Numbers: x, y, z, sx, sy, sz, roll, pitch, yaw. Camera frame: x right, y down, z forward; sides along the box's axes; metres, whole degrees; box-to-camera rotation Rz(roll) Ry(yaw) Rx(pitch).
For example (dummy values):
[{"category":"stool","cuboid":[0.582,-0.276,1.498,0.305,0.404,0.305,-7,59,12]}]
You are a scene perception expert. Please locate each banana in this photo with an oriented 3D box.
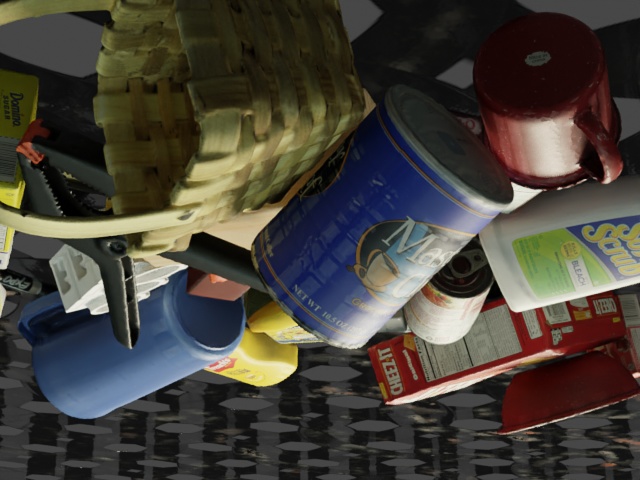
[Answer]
[{"category":"banana","cuboid":[-0.002,0.041,1.065,0.069,0.037,0.198,19,137,-21]}]

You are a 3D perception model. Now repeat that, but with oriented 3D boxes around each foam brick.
[{"category":"foam brick","cuboid":[-0.094,0.021,1.038,0.051,0.053,0.078,10,158,-20]}]

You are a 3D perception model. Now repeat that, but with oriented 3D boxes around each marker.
[{"category":"marker","cuboid":[-0.332,0.043,1.159,0.020,0.020,0.121,-14,154,34]}]

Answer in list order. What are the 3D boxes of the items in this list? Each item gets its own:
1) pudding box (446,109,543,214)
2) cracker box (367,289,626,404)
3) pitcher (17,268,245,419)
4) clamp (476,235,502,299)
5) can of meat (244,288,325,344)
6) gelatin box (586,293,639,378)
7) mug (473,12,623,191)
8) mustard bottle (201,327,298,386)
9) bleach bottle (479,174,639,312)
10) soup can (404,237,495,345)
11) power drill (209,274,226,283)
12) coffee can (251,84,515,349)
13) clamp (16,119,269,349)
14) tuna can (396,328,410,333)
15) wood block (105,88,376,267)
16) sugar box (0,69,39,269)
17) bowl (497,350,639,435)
[{"category":"pudding box","cuboid":[0.121,-0.060,0.833,0.113,0.039,0.090,12,158,-17]},{"category":"cracker box","cuboid":[0.185,0.108,1.118,0.214,0.072,0.163,-26,165,39]},{"category":"pitcher","cuboid":[-0.204,0.101,1.157,0.243,0.145,0.148,-25,176,40]},{"category":"clamp","cuboid":[0.180,0.007,0.994,0.120,0.039,0.172,21,147,-33]},{"category":"can of meat","cuboid":[-0.022,0.078,1.167,0.102,0.057,0.084,-4,160,17]},{"category":"gelatin box","cuboid":[0.322,0.110,1.167,0.030,0.089,0.073,-2,162,-26]},{"category":"mug","cuboid":[0.149,-0.083,0.679,0.093,0.117,0.081,-34,148,0]},{"category":"mustard bottle","cuboid":[-0.123,0.131,1.309,0.096,0.058,0.191,-17,151,39]},{"category":"bleach bottle","cuboid":[0.265,-0.016,0.880,0.251,0.068,0.102,-16,118,22]},{"category":"soup can","cuboid":[0.118,0.046,0.981,0.068,0.068,0.102,4,150,-4]},{"category":"power drill","cuboid":[-0.006,0.001,0.942,0.187,0.057,0.184,-1,145,1]},{"category":"coffee can","cuboid":[0.038,-0.014,0.680,0.102,0.103,0.140,22,122,-40]},{"category":"clamp","cuboid":[-0.146,0.000,0.777,0.165,0.036,0.209,-28,122,32]},{"category":"tuna can","cuboid":[0.102,0.075,1.176,0.086,0.034,0.086,2,158,1]},{"category":"wood block","cuboid":[-0.051,-0.043,0.819,0.206,0.091,0.090,-6,156,20]},{"category":"sugar box","cuboid":[-0.248,-0.049,0.820,0.048,0.093,0.176,10,158,-13]},{"category":"bowl","cuboid":[0.254,0.154,1.113,0.162,0.055,0.162,-16,170,-3]}]
